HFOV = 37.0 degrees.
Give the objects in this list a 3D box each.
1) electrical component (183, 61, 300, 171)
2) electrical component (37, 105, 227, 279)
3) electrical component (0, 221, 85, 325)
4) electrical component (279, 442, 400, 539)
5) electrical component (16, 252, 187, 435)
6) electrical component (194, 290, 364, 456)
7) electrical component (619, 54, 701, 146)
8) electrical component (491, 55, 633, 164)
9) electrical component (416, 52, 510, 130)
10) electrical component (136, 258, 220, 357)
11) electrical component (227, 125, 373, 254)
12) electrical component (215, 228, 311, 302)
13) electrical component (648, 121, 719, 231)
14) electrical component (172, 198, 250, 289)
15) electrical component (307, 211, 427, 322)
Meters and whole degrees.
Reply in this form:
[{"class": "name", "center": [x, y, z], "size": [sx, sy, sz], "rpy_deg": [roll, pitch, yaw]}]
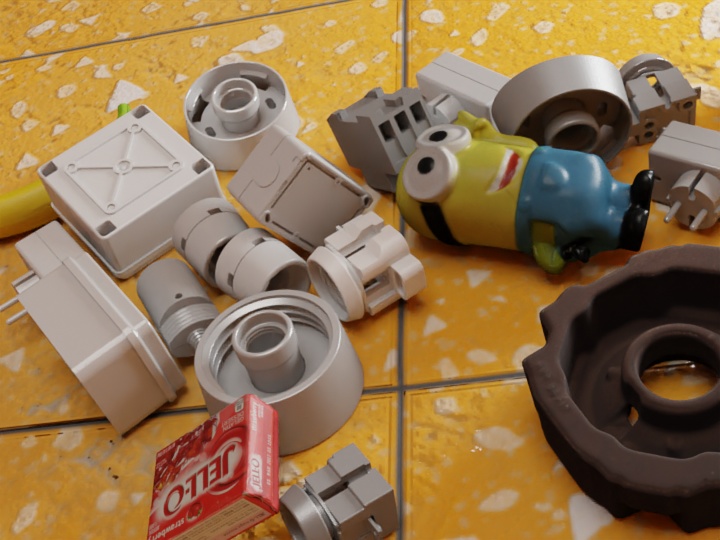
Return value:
[{"class": "electrical component", "center": [-0.103, -0.131, 0.930], "size": [0.099, 0.064, 0.099], "rpy_deg": [-3, 57, 5]}, {"class": "electrical component", "center": [-0.183, -0.064, 0.864], "size": [0.109, 0.056, 0.109], "rpy_deg": [-37, 56, -19]}, {"class": "electrical component", "center": [-0.239, 0.015, 0.819], "size": [0.076, 0.047, 0.083], "rpy_deg": [-34, 46, -18]}, {"class": "electrical component", "center": [-0.014, 0.138, 0.626], "size": [0.055, 0.048, 0.066], "rpy_deg": [-26, 43, -20]}, {"class": "electrical component", "center": [-0.179, 0.049, 0.745], "size": [0.057, 0.078, 0.113], "rpy_deg": [-37, 47, -15]}, {"class": "electrical component", "center": [-0.056, 0.060, 0.706], "size": [0.108, 0.060, 0.108], "rpy_deg": [-9, 44, 9]}, {"class": "electrical component", "center": [0.226, -0.133, 0.825], "size": [0.066, 0.048, 0.055], "rpy_deg": [-16, 51, 1]}, {"class": "electrical component", "center": [0.150, -0.115, 0.796], "size": [0.099, 0.099, 0.064], "rpy_deg": [-14, 50, 4]}, {"class": "electrical component", "center": [0.075, -0.126, 0.864], "size": [0.076, 0.047, 0.083], "rpy_deg": [-38, 47, -21]}, {"class": "electrical component", "center": [-0.126, 0.031, 0.770], "size": [0.043, 0.043, 0.081], "rpy_deg": [-29, 44, -12]}, {"class": "electrical component", "center": [-0.042, -0.056, 0.802], "size": [0.061, 0.096, 0.061], "rpy_deg": [-52, 47, 6]}, {"class": "electrical component", "center": [-0.068, 0.004, 0.773], "size": [0.055, 0.055, 0.047], "rpy_deg": [-40, 51, -22]}, {"class": "electrical component", "center": [0.236, -0.054, 0.740], "size": [0.083, 0.047, 0.075], "rpy_deg": [22, 56, 34]}, {"class": "electrical component", "center": [-0.106, -0.019, 0.808], "size": [0.055, 0.055, 0.047], "rpy_deg": [-32, 49, -15]}, {"class": "electrical component", "center": [0.000, 0.000, 0.753], "size": [0.057, 0.058, 0.078], "rpy_deg": [-31, 45, -19]}]
